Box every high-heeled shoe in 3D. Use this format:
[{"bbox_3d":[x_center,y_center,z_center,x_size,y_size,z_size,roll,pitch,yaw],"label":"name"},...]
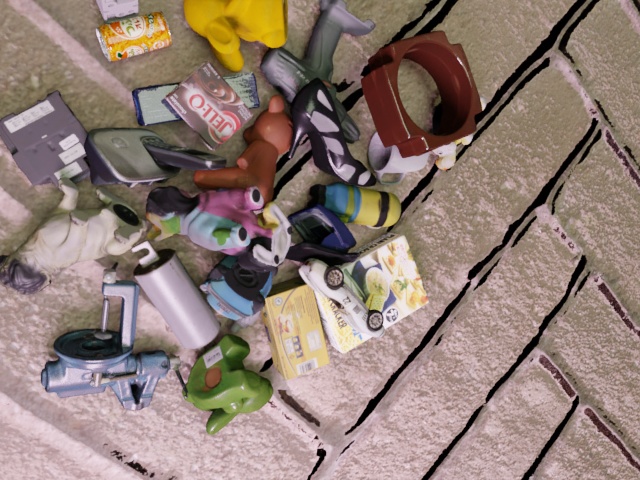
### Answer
[{"bbox_3d":[0.038,-0.187,0.975,0.248,0.086,0.145,14,105,-43],"label":"high-heeled shoe"}]

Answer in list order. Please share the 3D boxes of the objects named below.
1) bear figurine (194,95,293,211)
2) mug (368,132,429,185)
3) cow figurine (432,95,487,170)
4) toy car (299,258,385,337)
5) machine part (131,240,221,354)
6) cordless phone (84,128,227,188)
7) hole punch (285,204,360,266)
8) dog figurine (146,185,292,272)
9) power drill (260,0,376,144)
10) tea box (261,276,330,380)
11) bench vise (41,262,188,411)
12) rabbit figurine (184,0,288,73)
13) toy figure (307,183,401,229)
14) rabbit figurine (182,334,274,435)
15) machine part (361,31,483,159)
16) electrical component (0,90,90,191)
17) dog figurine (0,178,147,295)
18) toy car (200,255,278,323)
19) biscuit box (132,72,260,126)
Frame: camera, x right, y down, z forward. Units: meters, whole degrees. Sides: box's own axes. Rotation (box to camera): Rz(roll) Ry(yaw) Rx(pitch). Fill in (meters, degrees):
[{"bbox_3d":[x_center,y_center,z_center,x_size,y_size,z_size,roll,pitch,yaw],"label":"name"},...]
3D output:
[{"bbox_3d":[-0.119,-0.151,0.938,0.132,0.120,0.196,3,65,17],"label":"bear figurine"},{"bbox_3d":[0.159,-0.159,1.061,0.107,0.081,0.109,0,110,-27],"label":"mug"},{"bbox_3d":[0.262,-0.232,1.097,0.098,0.068,0.167,26,84,-18],"label":"cow figurine"},{"bbox_3d":[0.044,0.109,0.979,0.056,0.074,0.201,-47,109,-14],"label":"toy car"},{"bbox_3d":[-0.241,0.102,0.918,0.079,0.079,0.243,-32,117,-15],"label":"machine part"},{"bbox_3d":[-0.250,-0.120,0.824,0.146,0.184,0.088,-20,119,-59],"label":"cordless phone"},{"bbox_3d":[-0.002,-0.003,0.992,0.115,0.142,0.092,21,66,-31],"label":"hole punch"},{"bbox_3d":[-0.178,-0.024,0.884,0.191,0.219,0.108,46,53,-53],"label":"dog figurine"},{"bbox_3d":[0.019,-0.316,0.986,0.232,0.086,0.207,28,93,-23],"label":"power drill"},{"bbox_3d":[-0.052,0.166,1.023,0.098,0.068,0.169,-16,102,-20],"label":"tea box"},{"bbox_3d":[-0.329,0.164,0.881,0.223,0.129,0.240,4,102,-22],"label":"bench vise"},{"bbox_3d":[-0.141,-0.365,0.892,0.173,0.122,0.162,3,82,-1],"label":"rabbit figurine"},{"bbox_3d":[0.070,-0.065,1.029,0.180,0.089,0.082,11,98,-26],"label":"toy figure"},{"bbox_3d":[-0.153,0.277,0.968,0.159,0.121,0.170,-42,140,2],"label":"rabbit figurine"},{"bbox_3d":[0.186,-0.264,0.984,0.201,0.087,0.201,-25,97,-28],"label":"machine part"},{"bbox_3d":[-0.417,-0.146,0.834,0.115,0.058,0.134,-32,109,-13],"label":"electrical component"},{"bbox_3d":[-0.393,0.016,0.861,0.190,0.121,0.172,-46,135,17],"label":"dog figurine"},{"bbox_3d":[-0.149,0.080,0.948,0.109,0.162,0.103,40,125,-12],"label":"toy car"},{"bbox_3d":[-0.209,-0.237,0.906,0.203,0.059,0.062,-14,104,-21],"label":"biscuit box"}]
